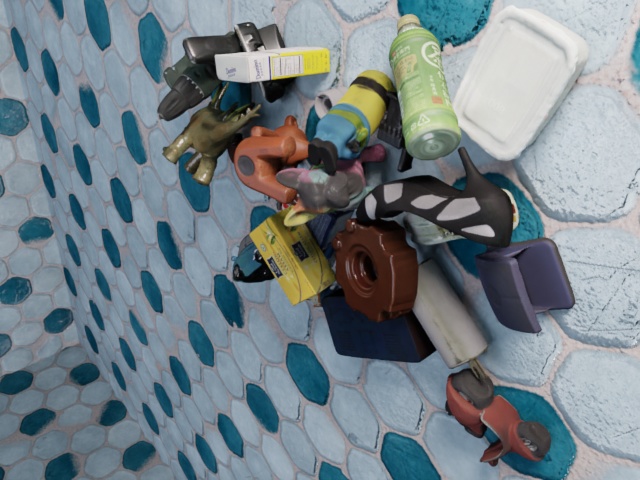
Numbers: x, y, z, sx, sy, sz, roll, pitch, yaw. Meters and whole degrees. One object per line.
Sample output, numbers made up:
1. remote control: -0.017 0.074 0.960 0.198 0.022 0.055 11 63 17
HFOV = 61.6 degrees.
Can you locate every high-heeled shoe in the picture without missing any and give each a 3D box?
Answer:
1. high-heeled shoe: 0.153 -0.027 0.752 0.249 0.086 0.145 -30 75 50

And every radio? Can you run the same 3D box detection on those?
1. radio: 0.108 0.152 1.008 0.230 0.073 0.131 -10 100 51

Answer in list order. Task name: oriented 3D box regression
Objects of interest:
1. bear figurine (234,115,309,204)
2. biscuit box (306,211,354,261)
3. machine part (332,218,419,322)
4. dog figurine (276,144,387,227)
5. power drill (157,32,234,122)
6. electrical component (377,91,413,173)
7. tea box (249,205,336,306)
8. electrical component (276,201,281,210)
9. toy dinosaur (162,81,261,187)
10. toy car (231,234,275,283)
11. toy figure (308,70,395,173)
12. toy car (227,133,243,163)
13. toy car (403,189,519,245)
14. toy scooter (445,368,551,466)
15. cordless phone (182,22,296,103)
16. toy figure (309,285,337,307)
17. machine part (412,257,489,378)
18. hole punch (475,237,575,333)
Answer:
1. bear figurine: -0.060 -0.152 0.969 0.132 0.196 0.120 14 117 29
2. biscuit box: -0.002 -0.003 1.066 0.063 0.059 0.202 47 139 20
3. machine part: 0.086 0.046 0.875 0.180 0.056 0.179 27 123 52
4. dog figurine: 0.006 -0.092 0.878 0.192 0.219 0.108 12 115 47
5. power drill: -0.260 -0.331 1.094 0.086 0.232 0.207 49 171 -24
6. electrical component: 0.128 -0.166 0.808 0.048 0.075 0.119 37 137 33
7. tea box: -0.052 0.031 1.036 0.169 0.068 0.098 57 142 2
8. electrical component: -0.075 -0.101 1.134 0.063 0.021 0.093 26 129 42
9. toy dinosaur: -0.218 -0.216 1.069 0.105 0.198 0.472 34 179 -28
10. toy car: -0.139 0.030 1.222 0.161 0.109 0.103 -44 57 43
11. toy figure: 0.052 -0.181 0.810 0.082 0.180 0.089 37 151 6
12. toy car: -0.135 -0.182 1.138 0.202 0.053 0.089 13 124 52
13. toy car: 0.200 -0.034 0.803 0.202 0.056 0.073 -7 104 52
14. toy scooter: 0.275 0.304 0.885 0.184 0.075 0.135 39 137 25
15. cordless phone: -0.147 -0.315 0.970 0.089 0.184 0.146 -21 92 49
16. toy figure: -0.017 0.110 1.153 0.155 0.058 0.064 20 162 42
17. machine part: 0.196 0.117 0.874 0.243 0.079 0.079 58 143 10
18. hole punch: 0.270 0.065 0.748 0.116 0.092 0.142 -16 100 57
